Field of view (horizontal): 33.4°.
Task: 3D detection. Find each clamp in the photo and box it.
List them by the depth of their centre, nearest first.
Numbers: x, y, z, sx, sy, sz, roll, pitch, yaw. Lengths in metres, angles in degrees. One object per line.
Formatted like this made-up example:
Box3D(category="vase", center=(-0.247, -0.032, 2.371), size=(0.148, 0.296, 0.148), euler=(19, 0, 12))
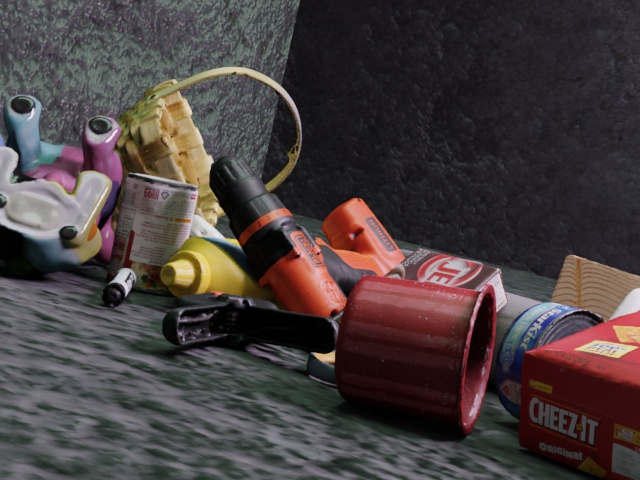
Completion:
Box3D(category="clamp", center=(-0.070, 0.057, 0.768), size=(0.120, 0.039, 0.172), euler=(11, -4, -24))

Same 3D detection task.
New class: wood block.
Box3D(category="wood block", center=(0.290, 0.082, 1.030), size=(0.090, 0.091, 0.205), euler=(20, 1, 29))

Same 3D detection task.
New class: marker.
Box3D(category="marker", center=(-0.167, 0.039, 0.888), size=(0.020, 0.020, 0.121), euler=(12, 3, -6))

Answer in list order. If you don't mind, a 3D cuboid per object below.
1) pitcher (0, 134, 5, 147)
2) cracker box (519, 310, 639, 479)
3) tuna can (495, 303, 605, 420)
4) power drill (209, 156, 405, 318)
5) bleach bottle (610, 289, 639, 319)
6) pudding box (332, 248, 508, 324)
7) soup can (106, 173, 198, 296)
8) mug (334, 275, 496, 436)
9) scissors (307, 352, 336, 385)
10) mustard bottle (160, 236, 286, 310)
Box3D(category="pitcher", center=(-0.401, -0.067, 1.034), size=(0.149, 0.145, 0.242), euler=(0, 6, 5))
Box3D(category="cracker box", center=(0.250, 0.091, 0.644), size=(0.213, 0.072, 0.164), euler=(-14, 20, -40))
Box3D(category="tuna can", center=(0.159, 0.086, 0.720), size=(0.086, 0.086, 0.034), euler=(10, 3, -36))
Box3D(category="power drill", center=(-0.006, 0.001, 0.976), size=(0.184, 0.057, 0.187), euler=(57, 27, 16))
Box3D(category="bleach bottle", center=(0.329, 0.114, 0.794), size=(0.251, 0.102, 0.068), euler=(17, -33, 45))
Box3D(category="pudding box", center=(0.077, 0.056, 0.837), size=(0.113, 0.039, 0.090), euler=(-39, 31, -27))
Box3D(category="soup can", center=(-0.154, -0.006, 0.982), size=(0.068, 0.102, 0.068), euler=(12, 3, -1))
Box3D(category="mug", center=(0.061, 0.073, 0.668), size=(0.082, 0.093, 0.117), euler=(9, -29, 19))
Box3D(category="scissors", center=(-0.004, 0.082, 0.790), size=(0.096, 0.016, 0.202), euler=(9, 4, -43))
Box3D(category="mustard bottle", center=(-0.076, 0.033, 0.957), size=(0.096, 0.058, 0.191), euler=(37, 15, 27))
